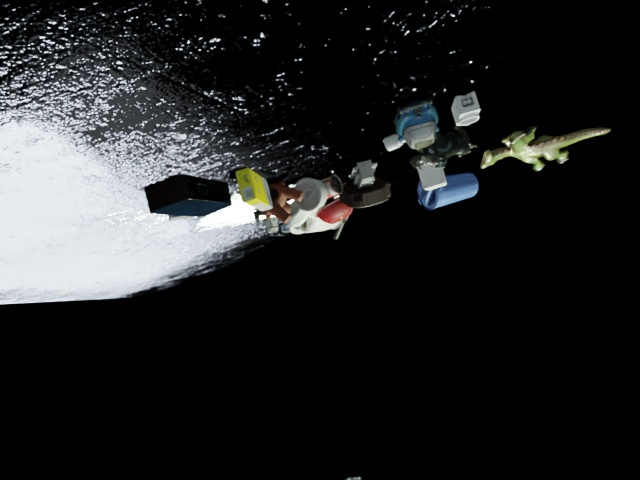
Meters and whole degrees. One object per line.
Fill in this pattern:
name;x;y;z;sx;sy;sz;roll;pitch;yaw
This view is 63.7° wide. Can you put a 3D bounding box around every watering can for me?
watering can;0.006;-0.105;2.090;0.225;0.105;0.341;-10;162;-30

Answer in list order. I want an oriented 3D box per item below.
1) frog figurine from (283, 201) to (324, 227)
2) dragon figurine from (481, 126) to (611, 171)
frog figurine;-0.063;-0.107;1.875;0.159;0.125;0.134;-1;150;-9
dragon figurine;0.747;-0.332;1.771;0.242;0.124;0.406;6;159;-45
